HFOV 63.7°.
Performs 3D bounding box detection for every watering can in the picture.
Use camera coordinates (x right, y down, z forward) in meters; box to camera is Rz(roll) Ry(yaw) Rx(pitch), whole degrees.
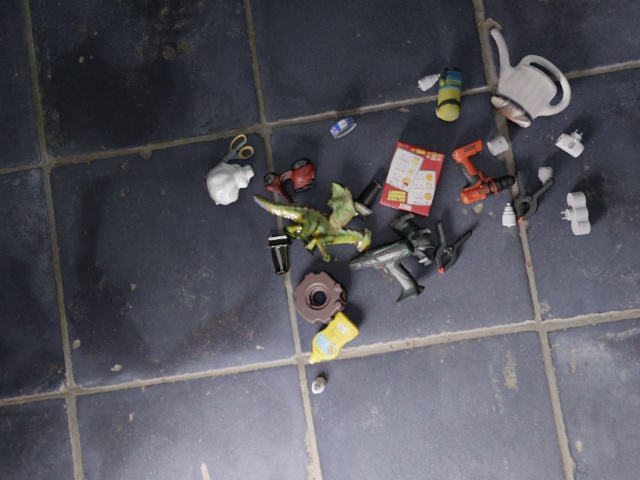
[{"bbox_3d":[0.648,-0.519,1.690,0.348,0.224,0.104,39,0,5],"label":"watering can"}]

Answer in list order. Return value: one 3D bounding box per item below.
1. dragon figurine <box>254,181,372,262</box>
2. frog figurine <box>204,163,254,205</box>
[{"bbox_3d":[0.005,-0.086,1.699,0.409,0.244,0.122,43,-8,-5],"label":"dragon figurine"},{"bbox_3d":[-0.300,-0.195,1.726,0.159,0.139,0.121,-18,-18,13],"label":"frog figurine"}]
